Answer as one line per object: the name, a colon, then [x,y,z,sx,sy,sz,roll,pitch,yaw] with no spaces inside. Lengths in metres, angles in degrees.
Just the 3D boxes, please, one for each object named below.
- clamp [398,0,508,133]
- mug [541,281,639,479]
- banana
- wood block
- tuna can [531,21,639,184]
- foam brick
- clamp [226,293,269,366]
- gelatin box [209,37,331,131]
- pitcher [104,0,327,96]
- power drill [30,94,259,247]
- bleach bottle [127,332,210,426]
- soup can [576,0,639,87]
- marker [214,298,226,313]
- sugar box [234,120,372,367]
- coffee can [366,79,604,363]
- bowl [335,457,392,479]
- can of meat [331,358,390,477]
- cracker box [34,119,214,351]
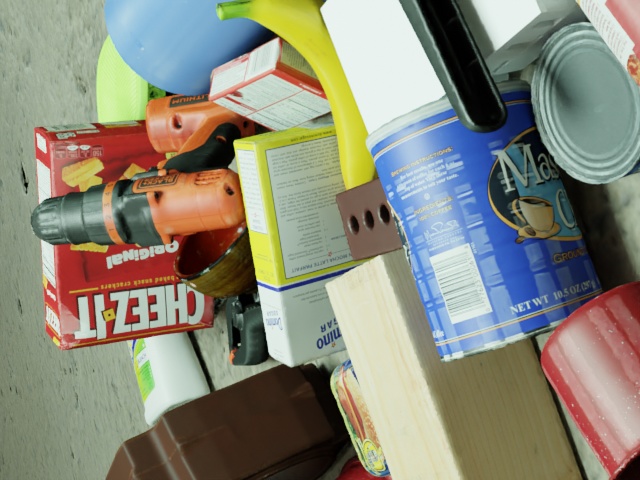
clamp: [0.047,-0.160,0.584,0.210,0.036,0.164,39,136,51]
mug: [0.177,0.068,0.553,0.117,0.093,0.081,-45,53,24]
banana: [0.005,-0.112,0.757,0.197,0.070,0.037,52,-171,-34]
wood block: [0.090,0.106,0.711,0.090,0.090,0.206,-33,75,62]
tuna can: [0.154,-0.075,0.568,0.086,0.033,0.086,36,133,49]
foam brick: [0.055,-0.020,0.754,0.078,0.051,0.053,-20,86,62]
clamp: [-0.063,0.072,1.018,0.120,0.039,0.171,-111,19,-46]
gelatin box: [-0.031,-0.117,0.817,0.089,0.073,0.030,-15,62,49]
pitcher: [-0.056,-0.205,0.802,0.243,0.149,0.145,-28,64,58]
power drill: [-0.136,-0.060,0.907,0.187,0.184,0.057,-76,-24,-54]
bleach bottle: [-0.205,0.085,1.265,0.251,0.068,0.103,68,151,17]
soup can: [0.160,-0.118,0.500,0.102,0.068,0.069,62,149,23]
marker: [-0.105,0.056,1.112,0.020,0.020,0.121,66,151,16]
sugar box: [-0.006,0.001,0.830,0.048,0.093,0.176,18,118,59]
coffee can: [0.097,-0.010,0.629,0.103,0.102,0.140,-29,78,61]
bowl: [0.038,0.273,0.926,0.162,0.055,0.162,36,134,49]
can of meat: [0.057,0.127,0.820,0.102,0.057,0.084,69,154,12]
cracker box: [-0.190,-0.009,1.058,0.072,0.164,0.214,-148,55,-59]
